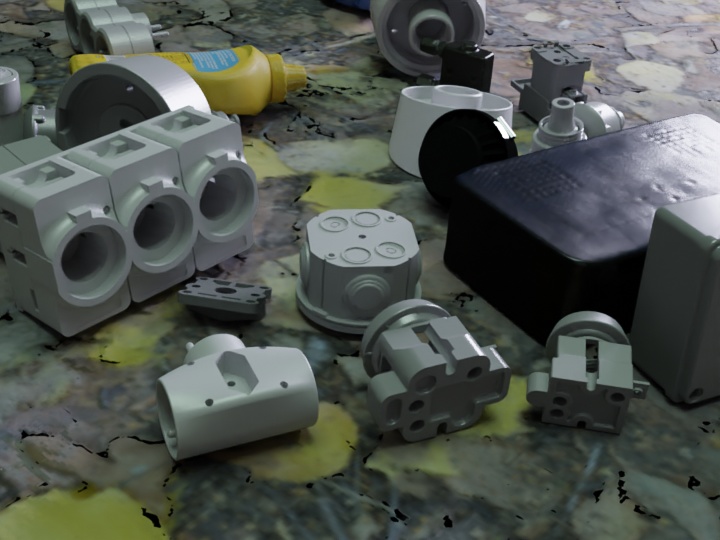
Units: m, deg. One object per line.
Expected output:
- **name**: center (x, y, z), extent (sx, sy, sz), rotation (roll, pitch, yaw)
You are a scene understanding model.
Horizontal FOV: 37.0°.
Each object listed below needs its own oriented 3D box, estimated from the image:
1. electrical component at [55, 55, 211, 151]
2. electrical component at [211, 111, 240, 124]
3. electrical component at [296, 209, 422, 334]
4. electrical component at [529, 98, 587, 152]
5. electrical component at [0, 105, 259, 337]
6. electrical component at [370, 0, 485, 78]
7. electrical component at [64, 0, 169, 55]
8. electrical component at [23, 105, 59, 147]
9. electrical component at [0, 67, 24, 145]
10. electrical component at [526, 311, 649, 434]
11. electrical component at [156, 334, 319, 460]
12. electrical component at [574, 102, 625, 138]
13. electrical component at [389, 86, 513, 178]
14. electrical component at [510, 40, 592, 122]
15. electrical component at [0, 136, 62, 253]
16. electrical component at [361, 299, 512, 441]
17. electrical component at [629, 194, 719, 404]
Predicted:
- **electrical component**: center (-0.155, -0.101, 0.768), extent (0.108, 0.108, 0.060), rotation (17, 30, 20)
- **electrical component**: center (-0.129, -0.106, 0.834), extent (0.078, 0.040, 0.040), rotation (-21, 41, -33)
- **electrical component**: center (0.000, 0.000, 0.677), extent (0.080, 0.051, 0.080), rotation (3, 33, -2)
- **electrical component**: center (0.155, -0.102, 0.835), extent (0.048, 0.062, 0.048), rotation (-1, 37, 1)
- **electrical component**: center (-0.141, -0.033, 0.669), extent (0.062, 0.089, 0.150), rotation (23, 39, 39)
- **electrical component**: center (0.063, -0.226, 0.980), extent (0.108, 0.108, 0.060), rotation (2, 39, -3)
- **electrical component**: center (-0.211, -0.212, 0.975), extent (0.074, 0.052, 0.138), rotation (-15, 38, -27)
- **electrical component**: center (-0.222, -0.099, 0.812), extent (0.062, 0.048, 0.048), rotation (1, 33, -16)
- **electrical component**: center (-0.275, -0.121, 0.819), extent (0.044, 0.065, 0.044), rotation (3, 33, -2)
- **electrical component**: center (0.129, 0.057, 0.610), extent (0.066, 0.048, 0.055), rotation (8, 41, 6)
- **electrical component**: center (-0.073, 0.061, 0.584), extent (0.077, 0.043, 0.079), rotation (-11, 37, -22)
- **electrical component**: center (0.194, -0.117, 0.881), extent (0.048, 0.048, 0.062), rotation (30, 35, 34)
- **electrical component**: center (0.074, -0.113, 0.866), extent (0.099, 0.064, 0.099), rotation (6, 20, -2)
- **electrical component**: center (0.169, -0.159, 0.924), extent (0.042, 0.063, 0.081), rotation (-12, 37, -21)
- **electrical component**: center (-0.218, -0.044, 0.711), extent (0.061, 0.061, 0.096), rotation (-23, 42, -35)
- **electrical component**: center (0.035, 0.053, 0.595), extent (0.078, 0.058, 0.057), rotation (-11, 39, -21)
- **electrical component**: center (0.222, 0.012, 0.630), extent (0.109, 0.108, 0.056), rotation (-12, 34, -23)
